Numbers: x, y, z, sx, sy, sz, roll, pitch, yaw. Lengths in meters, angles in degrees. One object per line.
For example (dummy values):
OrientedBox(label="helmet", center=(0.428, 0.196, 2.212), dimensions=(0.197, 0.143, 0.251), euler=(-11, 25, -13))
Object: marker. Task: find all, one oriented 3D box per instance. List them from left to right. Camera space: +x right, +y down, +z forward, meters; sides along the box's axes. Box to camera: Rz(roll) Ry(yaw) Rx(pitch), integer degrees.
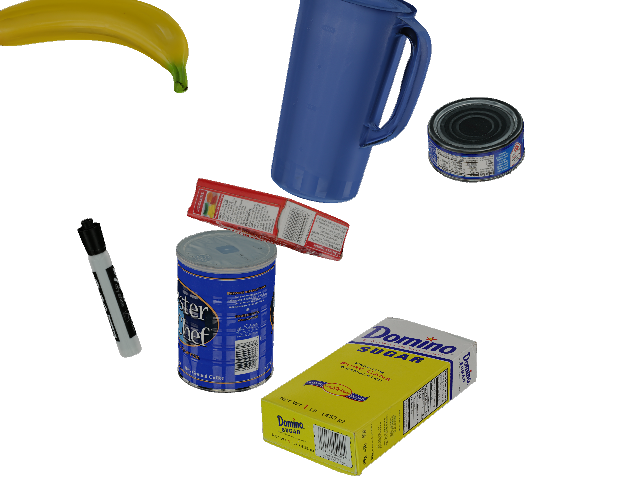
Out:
OrientedBox(label="marker", center=(-0.174, 0.039, 0.879), dimensions=(0.020, 0.121, 0.020), euler=(-13, 18, 4))

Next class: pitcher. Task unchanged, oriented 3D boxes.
OrientedBox(label="pitcher", center=(0.026, -0.167, 1.228), dimensions=(0.145, 0.243, 0.149), euler=(9, 22, -11))

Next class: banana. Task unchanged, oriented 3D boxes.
OrientedBox(label="banana", center=(-0.183, -0.170, 0.861), dimensions=(0.198, 0.069, 0.037), euler=(14, -39, 18))

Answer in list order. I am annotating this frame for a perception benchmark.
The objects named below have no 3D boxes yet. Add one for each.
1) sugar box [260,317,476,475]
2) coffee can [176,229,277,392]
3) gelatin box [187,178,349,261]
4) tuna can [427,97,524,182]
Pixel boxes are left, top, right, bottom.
OrientedBox(label="sugar box", center=(0.043, 0.119, 0.862), dimensions=(0.093, 0.048, 0.175), euler=(14, 30, 35))
OrientedBox(label="coffee can", center=(-0.098, 0.072, 1.108), dimensions=(0.103, 0.140, 0.103), euler=(2, 22, -1))
OrientedBox(label="gelatin box", center=(-0.033, -0.013, 0.714), dimensions=(0.073, 0.030, 0.089), euler=(15, -3, 31))
OrientedBox(label="tuna can", center=(0.137, -0.091, 0.945), dimensions=(0.086, 0.034, 0.086), euler=(-6, 41, 5))
